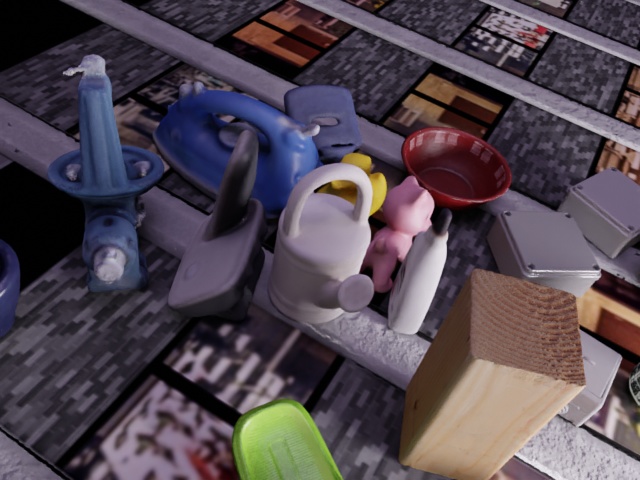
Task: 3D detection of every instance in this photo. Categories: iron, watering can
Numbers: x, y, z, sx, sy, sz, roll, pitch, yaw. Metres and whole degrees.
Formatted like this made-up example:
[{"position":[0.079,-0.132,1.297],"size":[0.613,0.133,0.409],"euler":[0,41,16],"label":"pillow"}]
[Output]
[{"position":[-0.113,-0.135,0.741],"size":[0.258,0.141,0.119],"euler":[25,48,10],"label":"iron"},{"position":[0.008,0.002,0.610],"size":[0.101,0.194,0.172],"euler":[-29,60,-32],"label":"watering can"}]

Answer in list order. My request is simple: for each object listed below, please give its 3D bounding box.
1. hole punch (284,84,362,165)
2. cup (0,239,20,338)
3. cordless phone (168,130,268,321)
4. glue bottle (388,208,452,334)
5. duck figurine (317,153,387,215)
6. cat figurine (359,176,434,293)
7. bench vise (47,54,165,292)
[{"position":[0.004,-0.161,0.825],"size":[0.109,0.091,0.101],"euler":[-9,51,-19],"label":"hole punch"},{"position":[-0.338,0.064,0.545],"size":[0.091,0.095,0.118],"euler":[26,49,11],"label":"cup"},{"position":[-0.103,-0.014,0.605],"size":[0.094,0.185,0.147],"euler":[11,48,-3],"label":"cordless phone"},{"position":[0.112,0.027,0.625],"size":[0.037,0.173,0.078],"euler":[11,47,-2],"label":"glue bottle"},{"position":[0.046,-0.078,0.763],"size":[0.105,0.086,0.077],"euler":[-16,54,-25],"label":"duck figurine"},{"position":[0.095,-0.017,0.698],"size":[0.067,0.118,0.128],"euler":[31,50,15],"label":"cat figurine"},{"position":[-0.213,-0.064,0.602],"size":[0.122,0.220,0.207],"euler":[-20,56,-27],"label":"bench vise"}]
